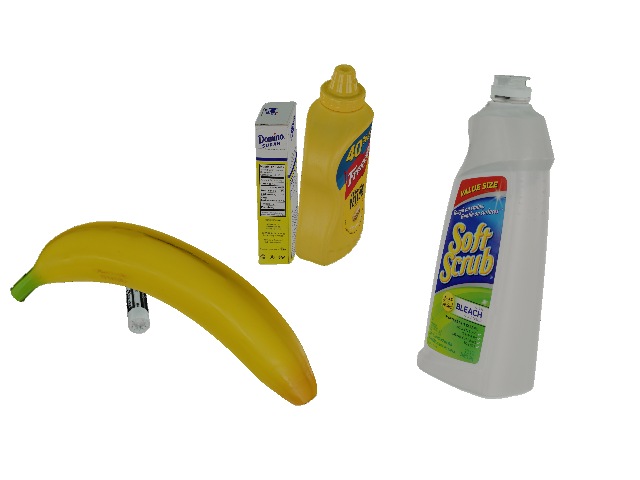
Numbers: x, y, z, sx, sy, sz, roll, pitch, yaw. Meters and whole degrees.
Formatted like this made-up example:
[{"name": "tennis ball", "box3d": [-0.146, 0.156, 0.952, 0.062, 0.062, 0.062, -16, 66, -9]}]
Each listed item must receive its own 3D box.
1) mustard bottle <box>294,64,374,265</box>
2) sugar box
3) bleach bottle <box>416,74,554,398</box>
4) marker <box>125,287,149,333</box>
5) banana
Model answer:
[{"name": "mustard bottle", "box3d": [0.015, -0.076, 1.000, 0.058, 0.192, 0.096, 20, 40, 19]}, {"name": "sugar box", "box3d": [-0.052, -0.069, 1.270, 0.048, 0.176, 0.093, -1, 23, 5]}, {"name": "bleach bottle", "box3d": [0.136, -0.007, 0.858, 0.067, 0.251, 0.103, -5, 14, -34]}, {"name": "marker", "box3d": [-0.170, 0.041, 0.978, 0.020, 0.020, 0.121, 0, 34, -14]}, {"name": "banana", "box3d": [-0.086, 0.033, 0.632, 0.198, 0.070, 0.037, 20, 25, 10]}]
